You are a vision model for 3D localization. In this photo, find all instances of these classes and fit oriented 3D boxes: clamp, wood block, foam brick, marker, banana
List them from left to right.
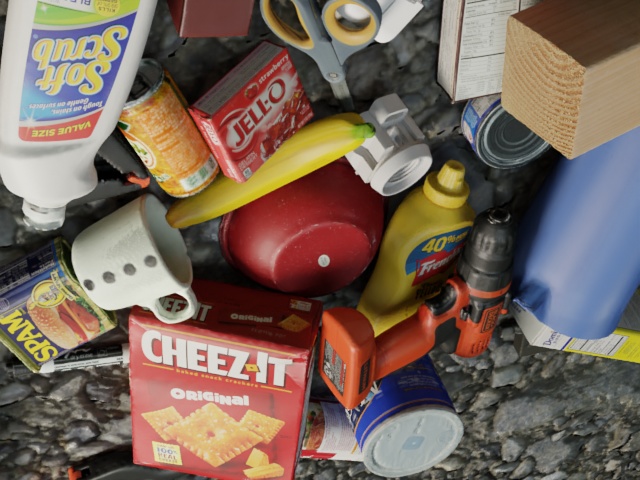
[{"bbox_3d":[-0.233,-0.065,0.813,0.209,0.036,0.165,20,118,-36],"label":"clamp"},{"bbox_3d":[-0.230,0.112,0.997,0.121,0.020,0.020,-6,133,-17],"label":"marker"},{"bbox_3d":[-0.183,0.263,1.146,0.171,0.039,0.120,0,126,-17],"label":"clamp"},{"bbox_3d":[-0.075,-0.189,0.752,0.053,0.051,0.078,-3,133,-21],"label":"foam brick"},{"bbox_3d":[-0.038,-0.062,0.879,0.198,0.037,0.069,-25,180,21],"label":"banana"},{"bbox_3d":[0.255,-0.158,0.853,0.205,0.090,0.091,-26,138,-20],"label":"wood block"}]

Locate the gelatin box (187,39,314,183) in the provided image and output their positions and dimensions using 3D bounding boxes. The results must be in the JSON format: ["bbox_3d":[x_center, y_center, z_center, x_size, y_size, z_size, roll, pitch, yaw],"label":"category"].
[{"bbox_3d":[-0.052,-0.100,0.835,0.089,0.030,0.073,-46,139,-19],"label":"gelatin box"}]

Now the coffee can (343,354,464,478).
[{"bbox_3d":[0.070,0.150,1.067,0.102,0.140,0.103,-12,135,-12],"label":"coffee can"}]

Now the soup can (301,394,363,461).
[{"bbox_3d":[0.009,0.201,1.143,0.102,0.068,0.069,10,127,-30],"label":"soup can"}]

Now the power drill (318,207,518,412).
[{"bbox_3d":[0.092,0.065,0.955,0.187,0.057,0.184,-21,140,-23],"label":"power drill"}]

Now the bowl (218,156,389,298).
[{"bbox_3d":[-0.006,0.001,0.958,0.162,0.055,0.162,-12,135,-12],"label":"bowl"}]

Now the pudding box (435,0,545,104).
[{"bbox_3d":[0.145,-0.172,0.867,0.090,0.039,0.113,-12,133,-13],"label":"pudding box"}]

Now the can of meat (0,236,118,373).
[{"bbox_3d":[-0.234,0.055,0.916,0.084,0.057,0.102,-28,136,1],"label":"can of meat"}]

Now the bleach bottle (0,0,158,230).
[{"bbox_3d":[-0.168,-0.120,0.740,0.102,0.068,0.251,5,120,-20],"label":"bleach bottle"}]

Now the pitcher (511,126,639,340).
[{"bbox_3d":[0.272,-0.040,0.993,0.145,0.149,0.243,14,123,-14],"label":"pitcher"}]

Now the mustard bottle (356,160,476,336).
[{"bbox_3d":[0.097,0.006,0.999,0.096,0.058,0.192,-14,137,-34],"label":"mustard bottle"}]

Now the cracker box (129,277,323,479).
[{"bbox_3d":[-0.092,0.138,1.000,0.164,0.072,0.214,10,133,3],"label":"cracker box"}]

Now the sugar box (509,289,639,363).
[{"bbox_3d":[0.276,0.076,1.116,0.176,0.093,0.048,10,127,-28],"label":"sugar box"}]

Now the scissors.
[{"bbox_3d":[0.025,-0.137,0.818,0.096,0.016,0.201,-1,155,29],"label":"scissors"}]

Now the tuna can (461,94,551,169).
[{"bbox_3d":[0.170,-0.105,0.943,0.086,0.034,0.086,-11,134,-12],"label":"tuna can"}]
